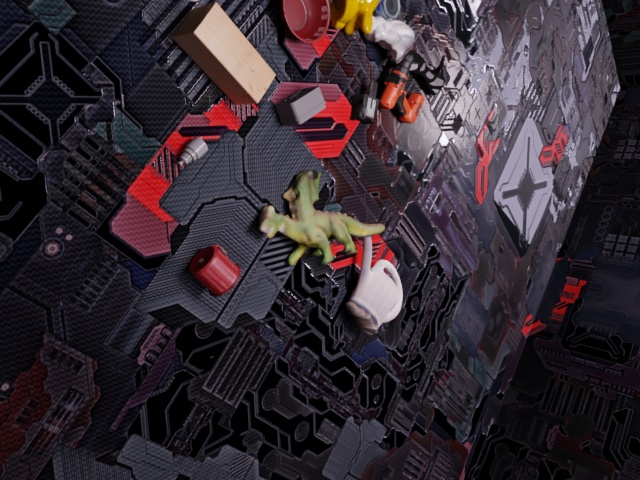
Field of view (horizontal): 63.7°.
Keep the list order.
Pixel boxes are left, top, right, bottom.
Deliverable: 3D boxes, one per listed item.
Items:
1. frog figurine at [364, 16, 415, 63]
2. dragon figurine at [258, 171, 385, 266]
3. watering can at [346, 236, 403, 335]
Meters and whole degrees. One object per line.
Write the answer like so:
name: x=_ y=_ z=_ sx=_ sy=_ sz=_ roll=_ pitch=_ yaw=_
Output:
frog figurine: x=0.196 y=-0.605 z=1.495 sx=0.157 sy=0.121 sz=0.141 roll=46 pitch=32 yaw=-31
dragon figurine: x=0.004 y=-0.070 z=1.382 sx=0.415 sy=0.122 sz=0.241 roll=-24 pitch=104 yaw=-37
watering can: x=0.153 y=0.143 z=1.570 sx=0.228 sy=0.104 sz=0.341 roll=-53 pitch=129 yaw=-27
